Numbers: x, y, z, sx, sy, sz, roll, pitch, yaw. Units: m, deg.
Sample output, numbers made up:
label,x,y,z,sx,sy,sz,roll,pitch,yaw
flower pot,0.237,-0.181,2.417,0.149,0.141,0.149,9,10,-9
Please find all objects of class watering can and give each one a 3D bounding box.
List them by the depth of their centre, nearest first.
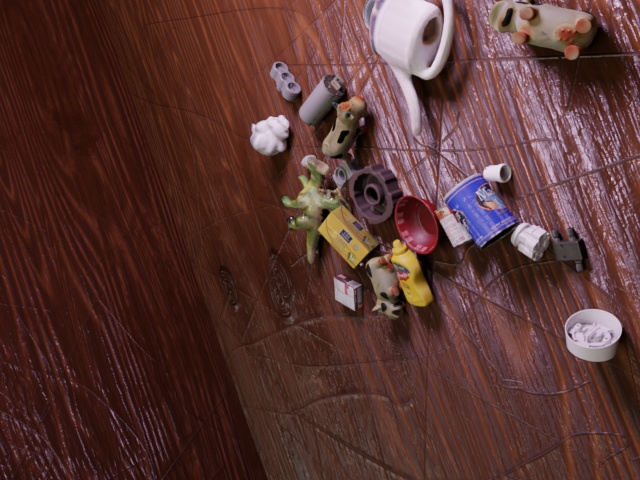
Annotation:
label,x,y,z,sx,sy,sz,roll,pitch,yaw
watering can,0.204,-0.436,1.206,0.228,0.105,0.339,43,137,37

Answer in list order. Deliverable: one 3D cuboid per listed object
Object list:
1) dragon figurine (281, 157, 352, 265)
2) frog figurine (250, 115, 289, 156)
label,x,y,z,sx,sy,sz,roll,pitch,yaw
dragon figurine,0.005,-0.085,1.693,0.243,0.124,0.404,9,122,45
frog figurine,-0.161,-0.360,1.782,0.159,0.125,0.135,-3,136,47
